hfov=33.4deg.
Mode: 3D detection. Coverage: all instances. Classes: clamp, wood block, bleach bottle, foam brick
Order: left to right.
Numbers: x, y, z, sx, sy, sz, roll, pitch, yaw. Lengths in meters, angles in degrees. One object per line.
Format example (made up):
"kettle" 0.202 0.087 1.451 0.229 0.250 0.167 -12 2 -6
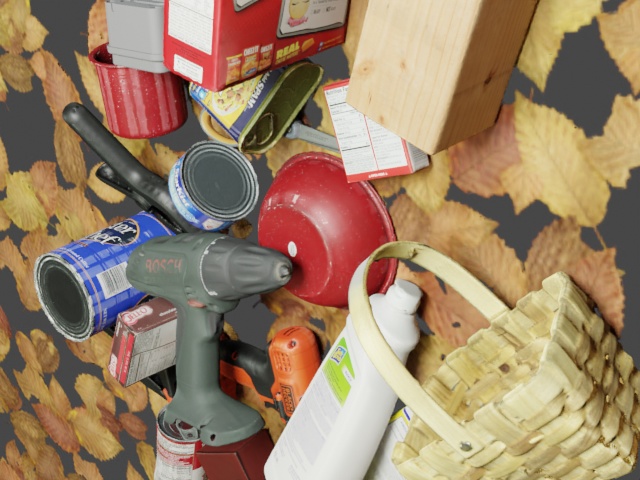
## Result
"clamp" -0.214 0.113 1.277 0.171 0.039 0.120 47 142 8
"clamp" -0.182 -0.056 1.119 0.210 0.036 0.164 36 166 21
"foam brick" -0.092 0.250 1.215 0.078 0.051 0.053 -12 107 47
"bleach bottle" 0.032 0.150 0.993 0.251 0.068 0.103 -64 36 23
"wood block" 0.099 -0.179 0.771 0.090 0.090 0.206 36 132 27

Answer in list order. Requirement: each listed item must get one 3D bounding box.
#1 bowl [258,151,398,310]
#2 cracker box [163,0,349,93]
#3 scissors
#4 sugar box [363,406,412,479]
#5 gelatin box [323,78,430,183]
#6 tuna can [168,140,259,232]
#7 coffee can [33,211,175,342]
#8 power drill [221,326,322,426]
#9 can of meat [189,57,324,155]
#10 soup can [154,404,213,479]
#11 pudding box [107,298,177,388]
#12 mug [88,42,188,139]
"bowl" -0.007 0.001 0.998 0.162 0.055 0.162 22 124 36
"cracker box" -0.042 -0.241 0.825 0.072 0.163 0.214 28 129 30
"scissors" -0.033 -0.123 0.987 0.202 0.016 0.096 6 105 35
"sugar box" 0.101 0.197 1.000 0.177 0.048 0.093 -41 77 45
"gelatin box" 0.048 -0.097 0.906 0.073 0.030 0.089 -7 102 43
"tuna can" -0.105 -0.052 1.045 0.034 0.085 0.086 -33 86 50
"coffee can" -0.226 0.037 1.171 0.103 0.140 0.103 23 125 36
"power drill" -0.060 0.170 1.140 0.188 0.057 0.184 6 113 41
"can of meat" -0.060 -0.142 0.958 0.084 0.057 0.102 46 113 21
"soup can" -0.164 0.251 1.276 0.069 0.068 0.102 32 131 30
"pudding box" -0.175 0.104 1.175 0.039 0.113 0.090 45 136 27
"mug" -0.181 -0.157 1.074 0.117 0.093 0.081 -127 26 -57
